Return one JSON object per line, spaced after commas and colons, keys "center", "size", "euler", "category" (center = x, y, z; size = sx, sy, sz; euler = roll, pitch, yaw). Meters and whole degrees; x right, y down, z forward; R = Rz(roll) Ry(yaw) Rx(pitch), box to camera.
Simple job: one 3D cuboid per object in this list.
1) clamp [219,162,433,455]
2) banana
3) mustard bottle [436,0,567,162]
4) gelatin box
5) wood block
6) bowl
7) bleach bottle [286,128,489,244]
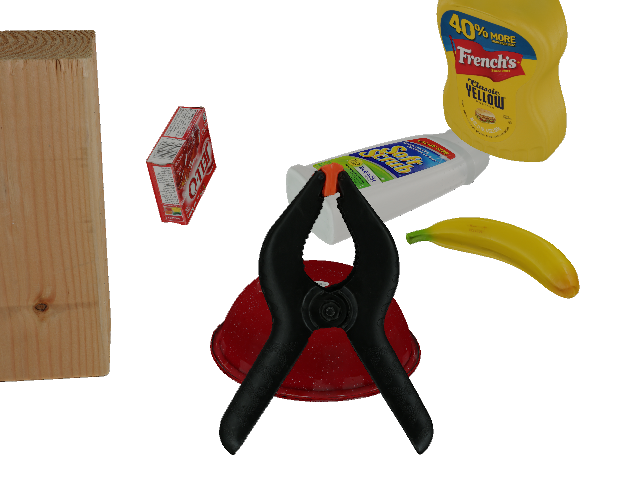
{"center": [-0.005, 0.044, 0.600], "size": [0.120, 0.171, 0.039], "euler": [-8, 1, -9], "category": "clamp"}
{"center": [0.178, 0.012, 1.033], "size": [0.198, 0.037, 0.069], "euler": [18, 47, 43], "category": "banana"}
{"center": [0.132, -0.145, 0.776], "size": [0.096, 0.058, 0.191], "euler": [28, -29, 29], "category": "mustard bottle"}
{"center": [-0.127, -0.071, 0.992], "size": [0.030, 0.073, 0.089], "euler": [7, 44, 14], "category": "gelatin box"}
{"center": [-0.184, -0.023, 0.677], "size": [0.090, 0.206, 0.090], "euler": [-2, 22, -9], "category": "wood block"}
{"center": [-0.002, 0.057, 0.807], "size": [0.162, 0.055, 0.162], "euler": [2, 22, -1], "category": "bowl"}
{"center": [0.092, -0.079, 1.217], "size": [0.250, 0.068, 0.103], "euler": [-23, 44, -24], "category": "bleach bottle"}
